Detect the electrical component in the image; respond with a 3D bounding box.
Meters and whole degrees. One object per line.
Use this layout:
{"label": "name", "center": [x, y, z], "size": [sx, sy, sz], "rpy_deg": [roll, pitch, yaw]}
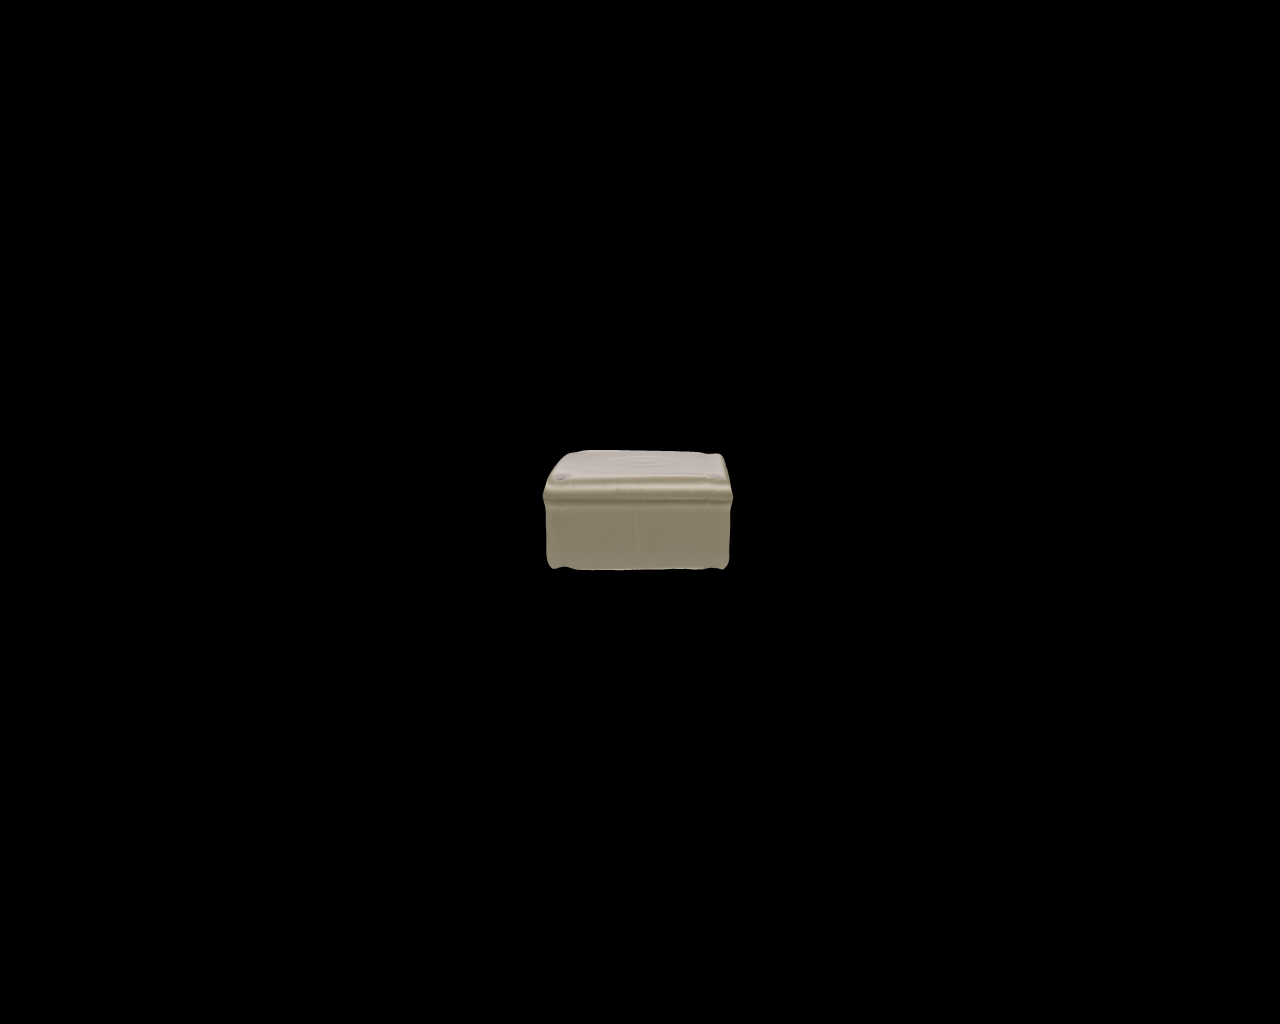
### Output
{"label": "electrical component", "center": [0.001, -0.003, 0.650], "size": [0.109, 0.056, 0.109], "rpy_deg": [0, 12, 2]}
